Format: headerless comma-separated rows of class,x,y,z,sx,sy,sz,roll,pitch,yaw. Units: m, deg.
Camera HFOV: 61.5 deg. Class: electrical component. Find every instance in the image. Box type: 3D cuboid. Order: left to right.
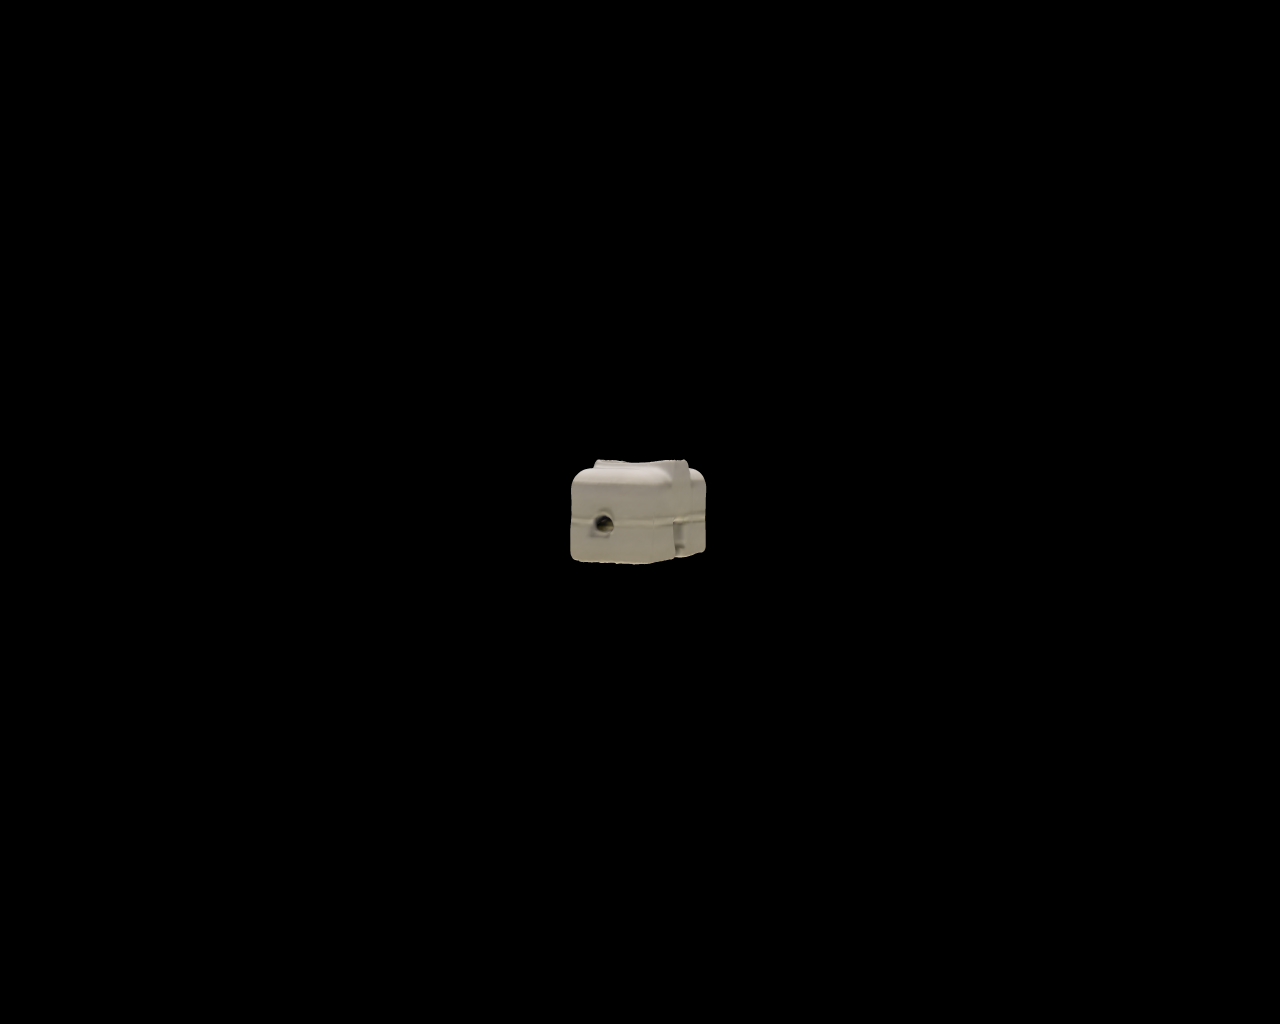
electrical component,0.001,-0.003,0.650,0.054,0.059,0.095,1,3,28
